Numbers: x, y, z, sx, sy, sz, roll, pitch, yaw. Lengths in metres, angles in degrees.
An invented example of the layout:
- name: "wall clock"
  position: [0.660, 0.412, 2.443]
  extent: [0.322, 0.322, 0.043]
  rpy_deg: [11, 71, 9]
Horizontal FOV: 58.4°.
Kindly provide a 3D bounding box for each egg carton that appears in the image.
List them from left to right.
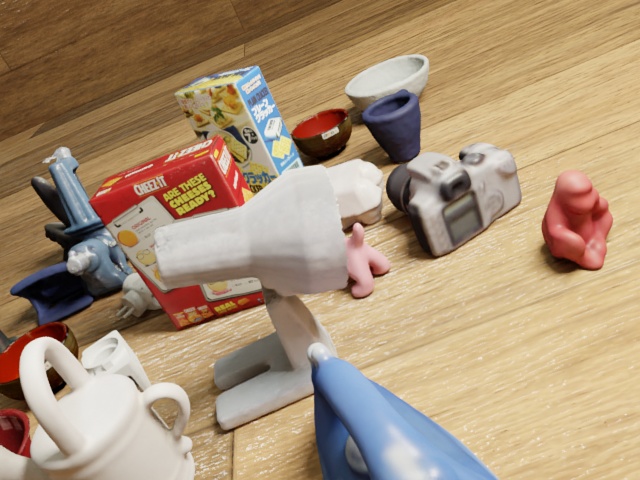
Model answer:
- name: "egg carton"
  position: [0.020, -0.057, 0.824]
  extent: [0.150, 0.069, 0.107]
  rpy_deg: [-15, 31, 17]

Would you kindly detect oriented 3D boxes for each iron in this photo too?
- name: "iron"
  position: [0.039, 0.145, 0.415]
  extent: [0.119, 0.142, 0.257]
  rpy_deg: [-32, 30, -12]

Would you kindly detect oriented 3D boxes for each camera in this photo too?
- name: "camera"
  position: [0.151, -0.070, 0.716]
  extent: [0.143, 0.101, 0.136]
  rpy_deg: [-32, 30, -13]

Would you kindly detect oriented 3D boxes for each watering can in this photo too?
- name: "watering can"
  position: [-0.206, 0.171, 0.501]
  extent: [0.173, 0.194, 0.100]
  rpy_deg: [-38, 32, -21]

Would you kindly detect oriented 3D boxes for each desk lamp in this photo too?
- name: "desk lamp"
  position: [-0.052, 0.052, 0.558]
  extent: [0.203, 0.214, 0.117]
  rpy_deg: [-25, 30, 0]

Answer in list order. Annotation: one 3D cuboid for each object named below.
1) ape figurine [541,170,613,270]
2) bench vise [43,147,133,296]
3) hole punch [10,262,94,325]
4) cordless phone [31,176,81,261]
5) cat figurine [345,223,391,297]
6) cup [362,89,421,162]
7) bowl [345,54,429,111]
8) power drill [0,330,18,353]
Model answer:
- name: "ape figurine"
  position: [0.258, -0.027, 0.577]
  extent: [0.078, 0.092, 0.076]
  rpy_deg: [-30, 30, -9]
- name: "bench vise"
  position: [-0.367, -0.036, 0.927]
  extent: [0.121, 0.220, 0.207]
  rpy_deg: [-29, 30, -7]
- name: "hole punch"
  position: [-0.432, 0.071, 0.935]
  extent: [0.108, 0.091, 0.101]
  rpy_deg: [-26, 30, -2]
- name: "cordless phone"
  position: [-0.468, -0.045, 1.052]
  extent: [0.147, 0.185, 0.094]
  rpy_deg: [10, 44, 45]
- name: "cat figurine"
  position: [0.006, 0.002, 0.690]
  extent: [0.127, 0.118, 0.067]
  rpy_deg: [1, 39, 38]
- name: "cup"
  position: [0.128, -0.181, 0.916]
  extent: [0.091, 0.095, 0.118]
  rpy_deg: [-5, 36, 32]
- name: "bowl"
  position: [0.136, -0.286, 1.098]
  extent: [0.167, 0.075, 0.167]
  rpy_deg: [-18, 30, 12]
- name: "power drill"
  position: [-0.515, 0.104, 0.824]
  extent: [0.228, 0.209, 0.076]
  rpy_deg: [8, 44, 44]
